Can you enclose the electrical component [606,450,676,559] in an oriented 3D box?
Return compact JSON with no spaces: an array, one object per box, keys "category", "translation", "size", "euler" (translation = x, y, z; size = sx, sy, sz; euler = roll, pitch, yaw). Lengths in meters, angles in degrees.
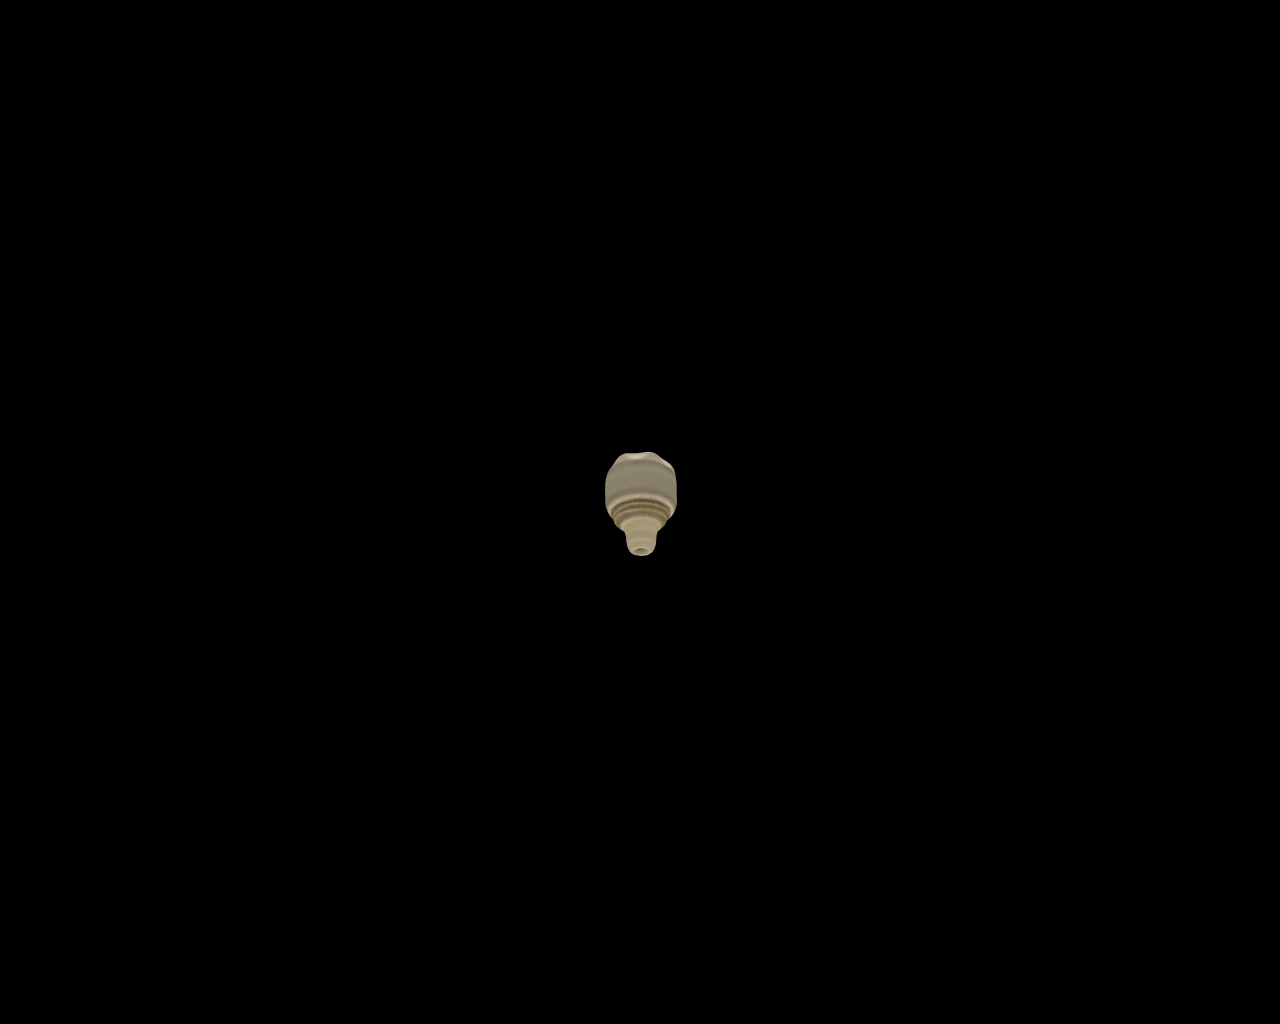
[{"category":"electrical component","translation":[0.001,-0.003,0.650],"size":[0.043,0.062,0.043],"euler":[0,-29,0]}]
